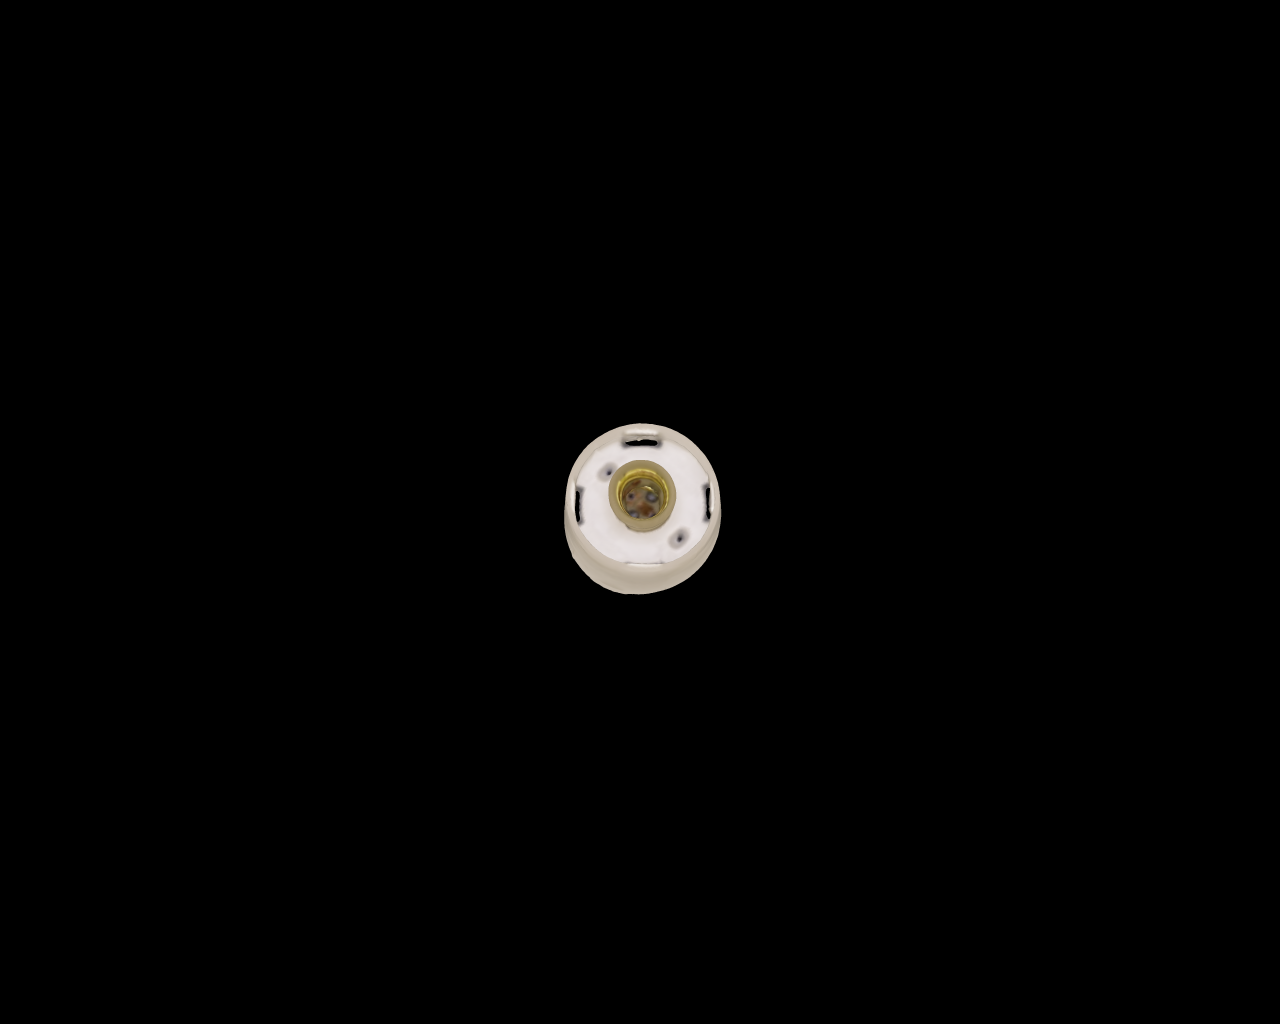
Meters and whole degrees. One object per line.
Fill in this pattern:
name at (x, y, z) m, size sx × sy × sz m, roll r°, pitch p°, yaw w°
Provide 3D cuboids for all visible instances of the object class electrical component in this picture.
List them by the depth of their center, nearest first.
electrical component at (0.001, -0.003, 0.650) m, size 0.099 × 0.099 × 0.064 m, roll 0°, pitch -16°, yaw 0°
